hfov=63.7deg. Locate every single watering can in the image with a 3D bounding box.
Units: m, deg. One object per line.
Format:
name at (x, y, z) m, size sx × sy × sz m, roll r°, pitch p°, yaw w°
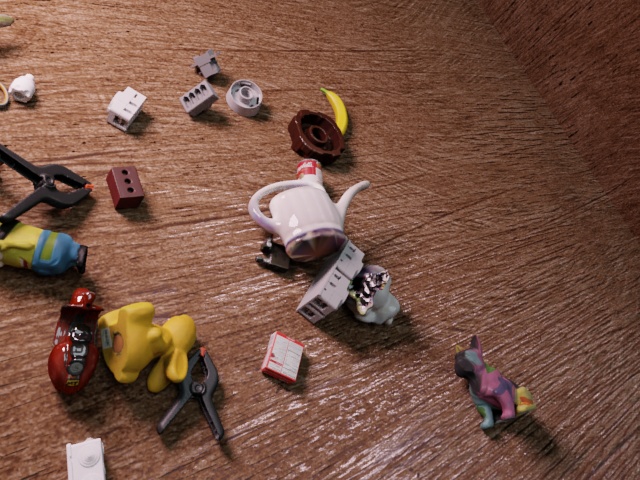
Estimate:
watering can at (0.004, -0.063, 1.250) m, size 0.349 × 0.229 × 0.101 m, roll -8°, pitch -35°, yaw -24°

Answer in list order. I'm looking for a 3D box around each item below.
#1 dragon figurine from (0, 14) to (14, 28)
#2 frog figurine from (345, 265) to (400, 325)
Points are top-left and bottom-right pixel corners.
dragon figurine at (-0.751, -0.311, 0.975) m, size 0.415 × 0.242 × 0.121 m, roll -28°, pitch 4°, yaw -40°
frog figurine at (0.135, 0.141, 1.280) m, size 0.123 × 0.139 × 0.157 m, roll 10°, pitch -18°, yaw 29°
